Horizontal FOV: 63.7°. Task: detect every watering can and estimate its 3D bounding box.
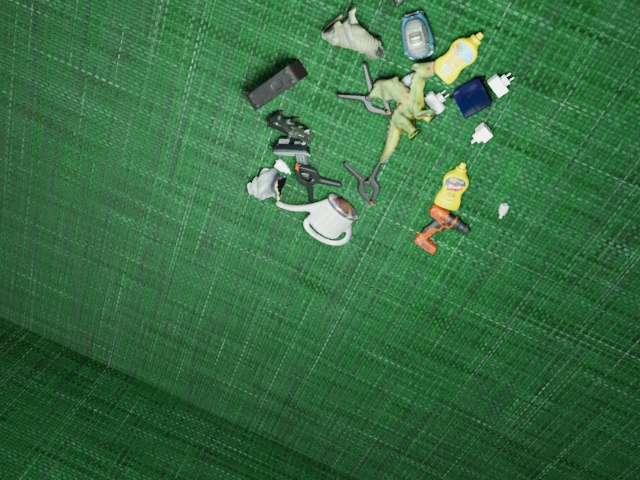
[{"bbox_3d":[0.006,-0.107,2.133,0.345,0.106,0.221,36,120,-18],"label":"watering can"}]

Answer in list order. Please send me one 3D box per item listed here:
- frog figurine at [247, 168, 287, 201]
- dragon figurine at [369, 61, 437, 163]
[{"bbox_3d":[-0.235,-0.234,2.135,0.160,0.122,0.138,9,86,19],"label":"frog figurine"},{"bbox_3d":[0.281,-0.479,1.875,0.243,0.124,0.403,49,126,1],"label":"dragon figurine"}]
